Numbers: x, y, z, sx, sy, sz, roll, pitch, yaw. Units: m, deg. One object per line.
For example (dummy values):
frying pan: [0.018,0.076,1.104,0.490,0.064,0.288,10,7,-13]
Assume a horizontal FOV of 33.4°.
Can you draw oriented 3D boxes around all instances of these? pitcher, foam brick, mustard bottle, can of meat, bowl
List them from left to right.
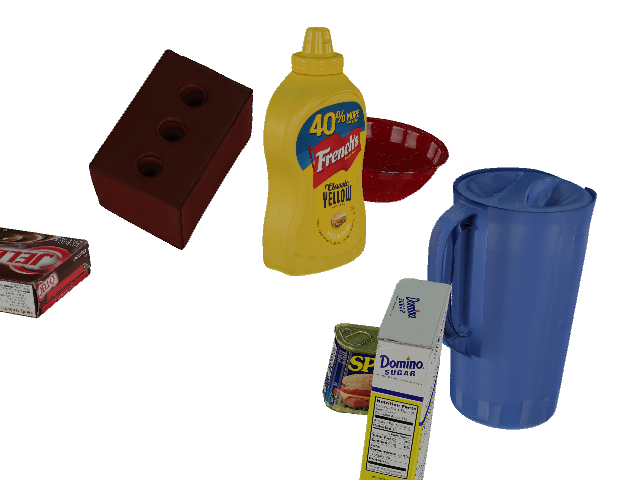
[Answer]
foam brick: [-0.075,-0.046,0.549,0.053,0.078,0.051,26,-20,5]
mustard bottle: [-0.003,-0.073,0.854,0.096,0.192,0.058,-17,25,-41]
can of meat: [0.057,0.145,1.181,0.102,0.084,0.057,8,23,-11]
bowl: [0.060,-0.087,1.203,0.162,0.055,0.162,6,27,-3]
pitcher: [0.179,0.059,1.039,0.149,0.243,0.145,5,21,8]

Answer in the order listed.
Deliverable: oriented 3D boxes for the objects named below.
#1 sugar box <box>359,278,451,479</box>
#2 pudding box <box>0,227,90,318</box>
sugar box: [0.059,0.125,0.783,0.048,0.176,0.093,8,27,11]
pudding box: [-0.268,0.025,0.913,0.114,0.039,0.090,6,24,17]
